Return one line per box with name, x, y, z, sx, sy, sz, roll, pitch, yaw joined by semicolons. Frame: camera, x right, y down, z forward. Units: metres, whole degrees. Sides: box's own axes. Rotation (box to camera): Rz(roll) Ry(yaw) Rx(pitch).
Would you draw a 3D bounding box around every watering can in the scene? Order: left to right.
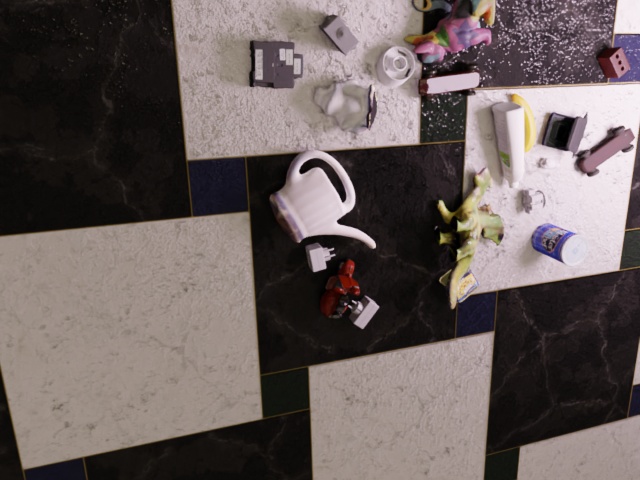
watering can;0.004;-0.070;1.387;0.225;0.105;0.343;-32;111;-6

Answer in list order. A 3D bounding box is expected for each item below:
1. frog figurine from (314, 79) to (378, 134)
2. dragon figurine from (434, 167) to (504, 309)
frog figurine;0.067;-0.351;1.349;0.160;0.125;0.135;9;117;17
dragon figurine;0.468;-0.012;1.545;0.243;0.123;0.407;-7;100;-24
